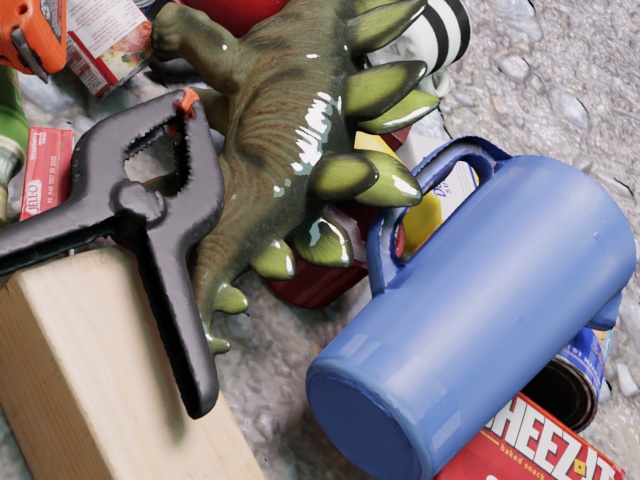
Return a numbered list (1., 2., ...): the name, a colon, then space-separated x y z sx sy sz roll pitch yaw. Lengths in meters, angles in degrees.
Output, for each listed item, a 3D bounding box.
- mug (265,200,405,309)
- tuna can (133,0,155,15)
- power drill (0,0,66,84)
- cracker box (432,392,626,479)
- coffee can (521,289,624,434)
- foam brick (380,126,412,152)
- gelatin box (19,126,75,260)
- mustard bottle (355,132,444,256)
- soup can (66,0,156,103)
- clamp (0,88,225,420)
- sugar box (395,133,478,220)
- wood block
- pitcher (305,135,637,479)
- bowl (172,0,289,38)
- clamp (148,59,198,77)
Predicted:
1. mug: -0.005 0.001 0.798 0.117 0.082 0.093 -7 66 -42
2. tuna can: -0.172 -0.209 0.850 0.086 0.034 0.086 21 49 -26
3. power drill: -0.252 -0.148 0.652 0.188 0.057 0.184 -11 63 6
4. cracker box: 0.131 0.214 0.763 0.164 0.072 0.213 38 43 -11
5. coffee can: 0.189 0.080 0.885 0.102 0.103 0.140 40 44 -10
6. foam brick: 0.037 -0.108 0.934 0.078 0.051 0.053 39 44 -10
7. gelatin box: -0.170 -0.016 0.671 0.030 0.089 0.073 2 56 -10
8. mustard bottle: 0.042 -0.049 0.868 0.058 0.096 0.191 -44 94 -11
9. soup can: -0.168 -0.161 0.781 0.102 0.069 0.068 51 42 -12
10. clamp: -0.101 -0.005 0.615 0.164 0.036 0.209 33 49 -7
11. sugar box: 0.147 -0.036 0.978 0.175 0.048 0.093 8 56 -31
12. wood block: -0.112 0.116 0.623 0.090 0.091 0.206 -16 72 -43
13. pitcher: 0.097 0.047 0.746 0.149 0.145 0.242 28 53 32
14. bowl: -0.049 -0.238 0.858 0.161 0.055 0.162 4 80 -24
15. clamp: -0.069 -0.172 0.903 0.171 0.039 0.120 12 62 -34
